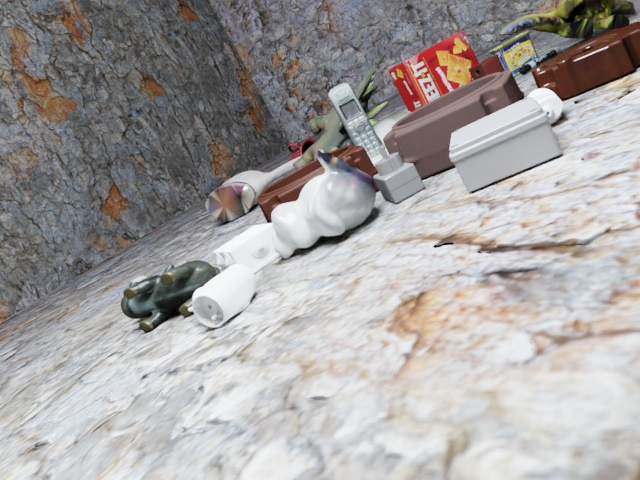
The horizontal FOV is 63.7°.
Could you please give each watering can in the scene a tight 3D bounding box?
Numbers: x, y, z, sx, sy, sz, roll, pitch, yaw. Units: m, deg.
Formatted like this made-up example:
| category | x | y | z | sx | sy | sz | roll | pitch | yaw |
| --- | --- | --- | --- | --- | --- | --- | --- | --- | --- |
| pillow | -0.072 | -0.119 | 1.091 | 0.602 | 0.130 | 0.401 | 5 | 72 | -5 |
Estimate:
| category | x | y | z | sx | sy | sz | roll | pitch | yaw |
| --- | --- | --- | --- | --- | --- | --- | --- | --- | --- |
| watering can | -0.192 | -0.155 | 1.493 | 0.345 | 0.103 | 0.228 | -24 | 14 | 19 |

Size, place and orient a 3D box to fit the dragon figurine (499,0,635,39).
| category | x | y | z | sx | sy | sz | roll | pitch | yaw |
| --- | --- | --- | --- | --- | --- | --- | --- | --- | --- |
| dragon figurine | 0.562 | -0.514 | 1.200 | 0.411 | 0.121 | 0.245 | -13 | 12 | -5 |

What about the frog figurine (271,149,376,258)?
| category | x | y | z | sx | sy | sz | roll | pitch | yaw |
| --- | --- | --- | --- | --- | --- | --- | --- | --- | --- |
| frog figurine | 0.002 | -0.036 | 0.713 | 0.158 | 0.122 | 0.139 | -63 | 19 | 7 |
